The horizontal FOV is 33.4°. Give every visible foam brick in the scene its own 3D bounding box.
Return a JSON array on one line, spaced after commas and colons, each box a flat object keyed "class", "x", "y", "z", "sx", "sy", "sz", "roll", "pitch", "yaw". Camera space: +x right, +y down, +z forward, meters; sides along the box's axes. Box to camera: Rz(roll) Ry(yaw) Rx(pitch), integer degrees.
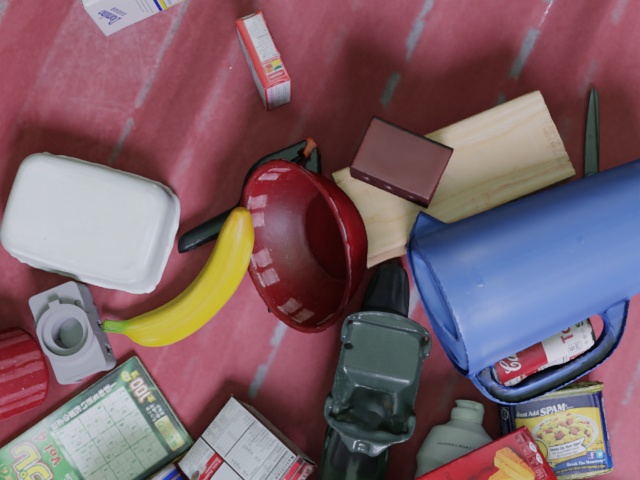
[{"class": "foam brick", "x": 0.072, "y": -0.068, "z": 0.947, "sx": 0.078, "sy": 0.053, "sz": 0.051, "roll": 23, "pitch": 84, "yaw": 6}]

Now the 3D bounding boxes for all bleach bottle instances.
[{"class": "bleach bottle", "x": 0.128, "y": 0.273, "z": 0.978, "sx": 0.102, "sy": 0.068, "sz": 0.251, "roll": 9, "pitch": 70, "yaw": 7}]

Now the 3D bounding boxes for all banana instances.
[{"class": "banana", "x": -0.119, "y": 0.047, "z": 1.016, "sx": 0.198, "sy": 0.069, "sz": 0.037, "roll": -40, "pitch": 42, "yaw": 20}]

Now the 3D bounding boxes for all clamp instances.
[{"class": "clamp", "x": -0.044, "y": -0.017, "z": 1.046, "sx": 0.120, "sy": 0.039, "sz": 0.171, "roll": 41, "pitch": 93, "yaw": -1}]

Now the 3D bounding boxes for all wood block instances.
[{"class": "wood block", "x": 0.123, "y": -0.056, "z": 1.016, "sx": 0.206, "sy": 0.091, "sz": 0.090, "roll": -22, "pitch": 82, "yaw": 0}]

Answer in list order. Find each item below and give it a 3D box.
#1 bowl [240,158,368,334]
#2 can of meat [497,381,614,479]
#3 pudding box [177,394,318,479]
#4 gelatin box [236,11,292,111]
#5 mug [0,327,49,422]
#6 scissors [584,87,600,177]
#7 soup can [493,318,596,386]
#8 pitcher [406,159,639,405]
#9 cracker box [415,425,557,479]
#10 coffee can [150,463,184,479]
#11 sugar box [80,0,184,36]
[{"class": "bowl", "x": -0.006, "y": 0.001, "z": 0.973, "sx": 0.055, "sy": 0.162, "sz": 0.162, "roll": -16, "pitch": 82, "yaw": -37}, {"class": "can of meat", "x": 0.220, "y": 0.181, "z": 1.004, "sx": 0.102, "sy": 0.057, "sz": 0.084, "roll": -8, "pitch": 85, "yaw": 1}, {"class": "pudding box", "x": -0.069, "y": 0.211, "z": 0.994, "sx": 0.090, "sy": 0.039, "sz": 0.114, "roll": -51, "pitch": 49, "yaw": -4}, {"class": "gelatin box", "x": -0.053, "y": -0.173, "z": 1.037, "sx": 0.030, "sy": 0.089, "sz": 0.073, "roll": -22, "pitch": 83, "yaw": -3}, {"class": "mug", "x": -0.315, "y": 0.120, "z": 1.001, "sx": 0.117, "sy": 0.081, "sz": 0.093, "roll": 53, "pitch": 131, "yaw": 18}, {"class": "scissors", "x": 0.283, "y": -0.042, "z": 1.046, "sx": 0.096, "sy": 0.016, "sz": 0.202, "roll": 18, "pitch": 85, "yaw": 2}, {"class": "soup can", "x": 0.200, "y": 0.093, "z": 1.009, "sx": 0.102, "sy": 0.068, "sz": 0.068, "roll": -23, "pitch": 83, "yaw": -1}, {"class": "pitcher", "x": 0.210, "y": 0.027, "z": 0.940, "sx": 0.242, "sy": 0.149, "sz": 0.145, "roll": -22, "pitch": 39, "yaw": -5}, {"class": "cracker box", "x": 0.120, "y": 0.276, "z": 0.903, "sx": 0.213, "sy": 0.072, "sz": 0.164, "roll": -23, "pitch": 72, "yaw": -16}, {"class": "coffee can", "x": -0.132, "y": 0.293, "z": 0.983, "sx": 0.103, "sy": 0.103, "sz": 0.140, "roll": -41, "pitch": 84, "yaw": -2}, {"class": "sugar box", "x": -0.150, "y": -0.267, "z": 1.049, "sx": 0.176, "sy": 0.093, "sz": 0.048, "roll": -22, "pitch": 83, "yaw": -1}]
